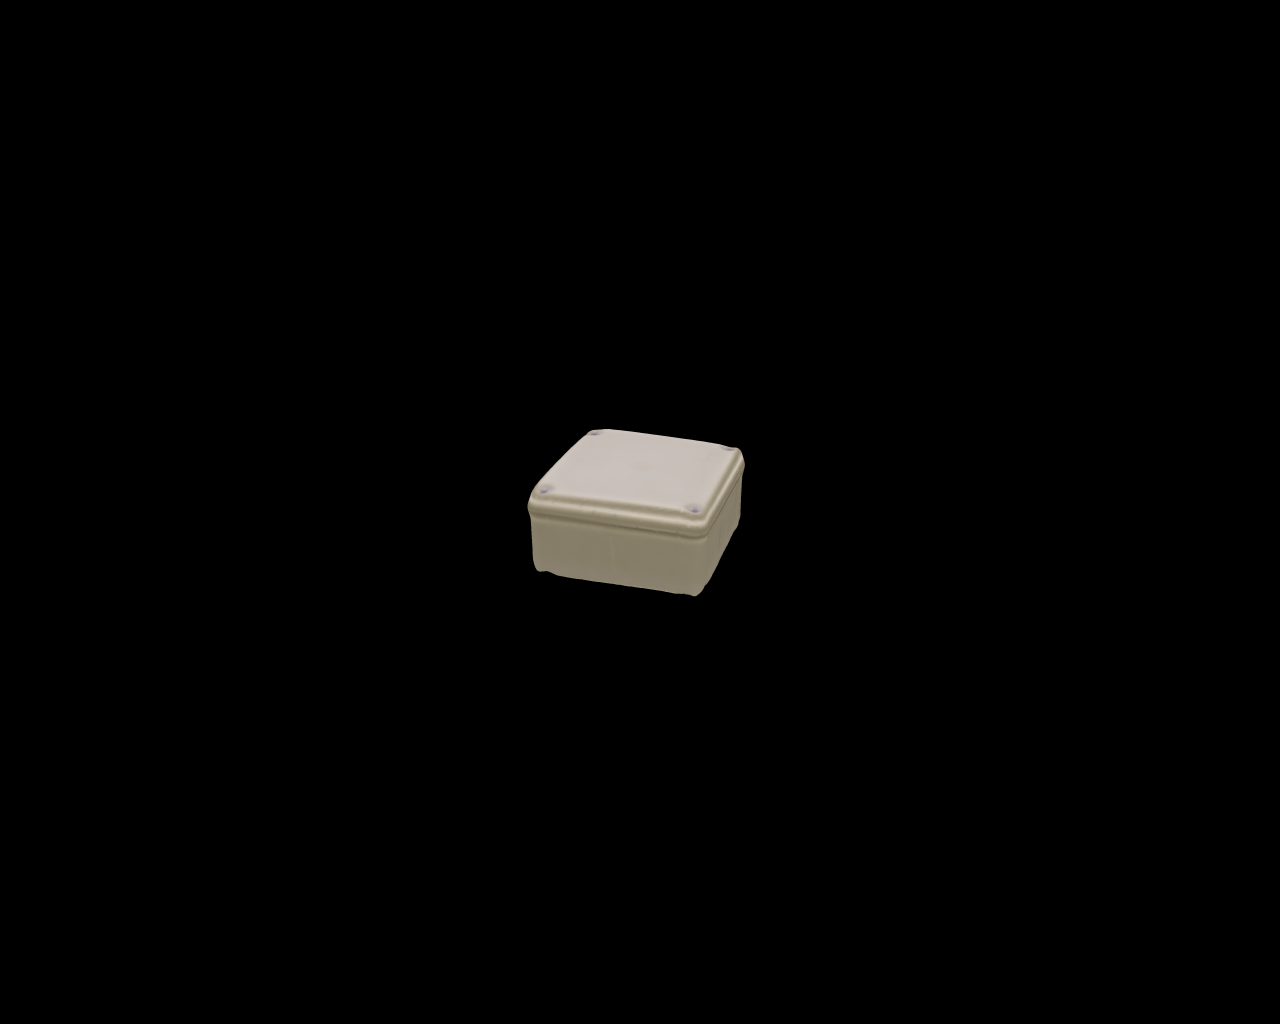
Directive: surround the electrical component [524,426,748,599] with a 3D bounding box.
[{"bbox_3d":[0.001,-0.003,0.650,0.109,0.056,0.109,8,28,16],"label":"electrical component"}]
